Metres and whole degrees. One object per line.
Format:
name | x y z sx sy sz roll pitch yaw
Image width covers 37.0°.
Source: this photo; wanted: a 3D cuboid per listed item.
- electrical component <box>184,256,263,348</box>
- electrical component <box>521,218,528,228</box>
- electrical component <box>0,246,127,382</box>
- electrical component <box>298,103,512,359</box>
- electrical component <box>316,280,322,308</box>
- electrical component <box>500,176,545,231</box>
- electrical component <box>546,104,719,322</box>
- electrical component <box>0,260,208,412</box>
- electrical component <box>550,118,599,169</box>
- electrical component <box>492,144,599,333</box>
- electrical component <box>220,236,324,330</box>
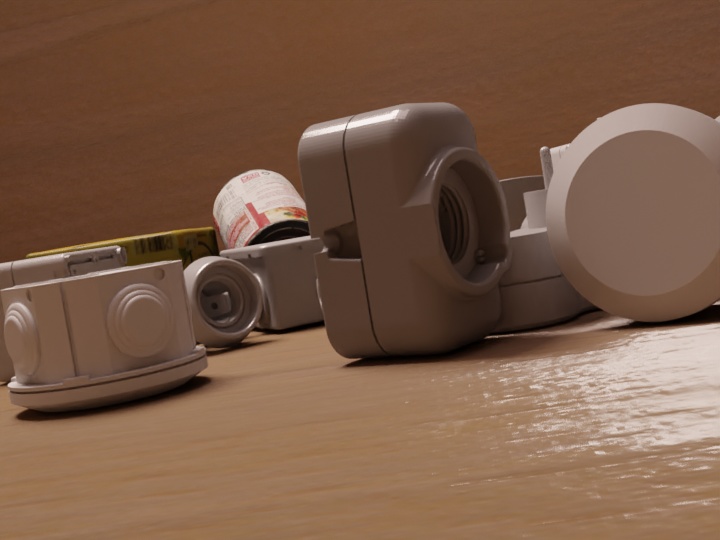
electrical component | -0.083 0.020 0.569 0.066 0.048 0.055 -12 -4 -38
electrical component | 0.147 -0.021 0.624 0.079 0.043 0.077 -12 4 -38
electrical component | -0.168 0.023 0.585 0.061 0.061 0.096 -9 3 10
electrical component | 0.020 -0.016 0.423 0.059 0.095 0.054 -7 4 37
electrical component | 0.010 0.007 0.538 0.062 0.043 0.043 -11 3 -9
electrical component | 0.096 -0.029 0.736 0.099 0.064 0.099 -9 3 0
electrical component | 0.117 -0.022 0.412 0.080 0.080 0.051 -7 -1 33
electrical component | -0.106 0.026 0.442 0.080 0.051 0.080 -9 3 0
electrical component | 0.172 -0.059 0.763 0.062 0.096 0.061 -11 2 -24
electrical component | 0.095 -0.020 0.488 0.138 0.073 0.052 -12 4 -41
electrical component | -0.027 0.004 0.639 0.100 0.048 0.100 -11 3 -22
